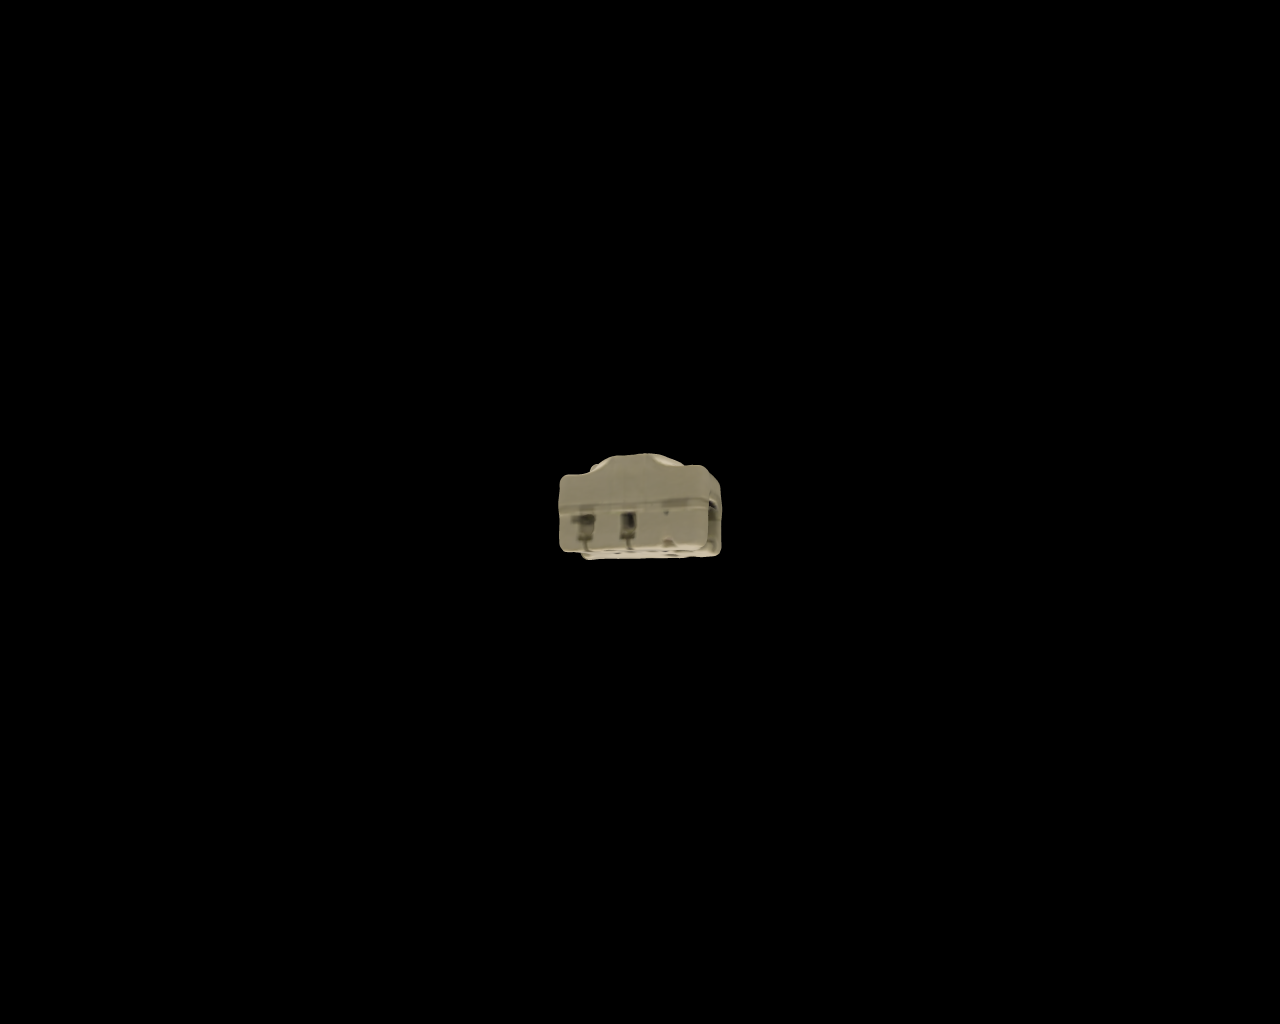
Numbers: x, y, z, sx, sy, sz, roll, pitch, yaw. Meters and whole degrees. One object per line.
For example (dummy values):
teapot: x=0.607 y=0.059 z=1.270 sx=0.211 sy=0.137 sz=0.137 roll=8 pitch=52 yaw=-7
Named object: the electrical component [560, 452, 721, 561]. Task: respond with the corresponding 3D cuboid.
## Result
electrical component: x=0.001 y=-0.003 z=0.650 sx=0.089 sy=0.055 sz=0.050 roll=-3 pitch=-11 yaw=16
